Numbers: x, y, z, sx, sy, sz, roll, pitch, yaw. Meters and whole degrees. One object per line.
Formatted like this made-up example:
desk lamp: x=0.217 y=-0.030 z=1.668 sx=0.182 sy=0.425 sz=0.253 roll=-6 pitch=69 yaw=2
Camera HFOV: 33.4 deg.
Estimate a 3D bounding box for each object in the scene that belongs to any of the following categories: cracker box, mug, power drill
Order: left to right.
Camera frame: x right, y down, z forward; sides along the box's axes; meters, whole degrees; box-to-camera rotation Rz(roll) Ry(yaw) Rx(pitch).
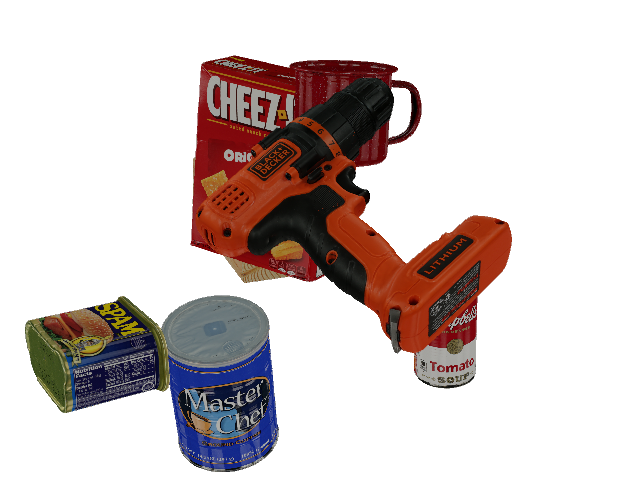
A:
cracker box: x=-0.056 y=-0.078 z=1.162 sx=0.164 sy=0.214 sz=0.072 roll=17 pitch=25 yaw=27
mug: x=0.031 y=-0.111 z=0.925 sx=0.117 sy=0.081 sz=0.093 roll=-2 pitch=16 yaw=-13
power drill: x=0.035 y=-0.023 z=0.733 sx=0.188 sy=0.184 sz=0.057 roll=34 pitch=-25 yaw=29

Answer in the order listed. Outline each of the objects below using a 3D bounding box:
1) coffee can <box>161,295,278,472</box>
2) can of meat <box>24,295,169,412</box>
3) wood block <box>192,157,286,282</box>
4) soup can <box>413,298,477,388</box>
coffee can: x=-0.096 y=0.139 z=1.040 sx=0.103 sy=0.140 sz=0.103 roll=-2 pitch=34 yaw=1
can of meat: x=-0.180 y=0.090 z=0.850 sx=0.083 sy=0.057 sz=0.102 roll=-12 pitch=23 yaw=-29
wood block: x=-0.091 y=-0.035 z=1.363 sx=0.090 sy=0.090 sz=0.206 roll=-8 pitch=27 yaw=-22
soup can: x=0.132 y=0.097 z=1.136 sx=0.068 sy=0.102 sz=0.068 roll=-2 pitch=24 yaw=1
